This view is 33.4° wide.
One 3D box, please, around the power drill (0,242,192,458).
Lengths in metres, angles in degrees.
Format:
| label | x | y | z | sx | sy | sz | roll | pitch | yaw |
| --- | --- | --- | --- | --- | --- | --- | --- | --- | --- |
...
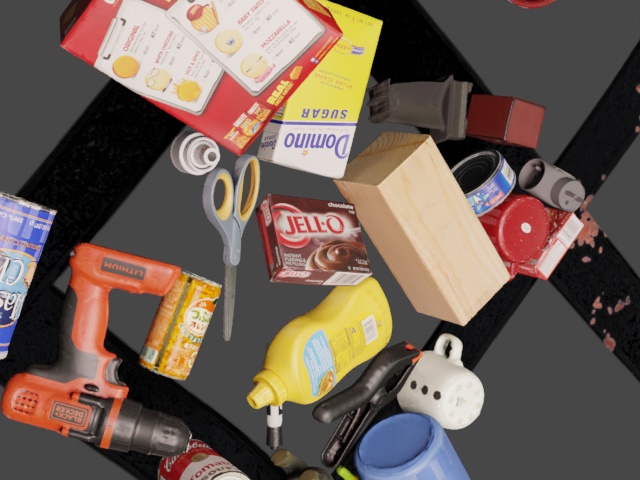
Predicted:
| label | x | y | z | sx | sy | sz | roll | pitch | yaw |
| --- | --- | --- | --- | --- | --- | --- | --- | --- | --- |
| power drill | -0.194 | 0.106 | 1.025 | 0.184 | 0.057 | 0.187 | 16 | 86 | -8 |

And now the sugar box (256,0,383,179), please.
| label | x | y | z | sx | sy | sz | roll | pitch | yaw |
| --- | --- | --- | --- | --- | --- | --- | --- | --- | --- |
| sugar box | 0.000 | -0.160 | 1.133 | 0.093 | 0.048 | 0.176 | 12 | 92 | -32 |

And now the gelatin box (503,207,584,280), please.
| label | x | y | z | sx | sy | sz | roll | pitch | yaw |
| --- | --- | --- | --- | --- | --- | --- | --- | --- | --- |
| gelatin box | 0.269 | 0.002 | 1.310 | 0.030 | 0.073 | 0.089 | 43 | 77 | -29 |

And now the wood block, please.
| label | x | y | z | sx | sy | sz | roll | pitch | yaw |
| --- | --- | --- | --- | --- | --- | --- | --- | --- | --- |
| wood block | 0.117 | -0.013 | 1.204 | 0.090 | 0.091 | 0.206 | -43 | 117 | -19 |

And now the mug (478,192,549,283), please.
| label | x | y | z | sx | sy | sz | roll | pitch | yaw |
| --- | --- | --- | --- | --- | --- | --- | --- | --- | --- |
| mug | 0.216 | -0.006 | 1.271 | 0.093 | 0.082 | 0.117 | -2 | 100 | -31 |

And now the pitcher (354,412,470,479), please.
| label | x | y | z | sx | sy | sz | roll | pitch | yaw |
| --- | --- | --- | --- | --- | --- | --- | --- | --- | --- |
| pitcher | 0.133 | 0.314 | 1.248 | 0.145 | 0.149 | 0.243 | -31 | 118 | -11 |

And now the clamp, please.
| label | x | y | z | sx | sy | sz | roll | pitch | yaw |
| --- | --- | --- | --- | --- | --- | --- | --- | --- | --- |
| clamp | 0.051 | 0.173 | 1.210 | 0.171 | 0.039 | 0.120 | -49 | 156 | -18 |

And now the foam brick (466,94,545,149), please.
| label | x | y | z | sx | sy | sz | roll | pitch | yaw |
| --- | --- | --- | --- | --- | --- | --- | --- | --- | --- |
| foam brick | 0.215 | -0.140 | 1.249 | 0.052 | 0.078 | 0.051 | 10 | 95 | -31 |

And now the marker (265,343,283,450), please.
| label | x | y | z | sx | sy | sz | roll | pitch | yaw |
| --- | --- | --- | --- | --- | --- | --- | --- | --- | --- |
| marker | -0.051 | 0.174 | 1.178 | 0.020 | 0.020 | 0.121 | -6 | 102 | -31 |

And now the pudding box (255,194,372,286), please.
| label | x | y | z | sx | sy | sz | roll | pitch | yaw |
| --- | --- | --- | --- | --- | --- | --- | --- | --- | --- |
| pudding box | -0.007 | 0.002 | 1.137 | 0.113 | 0.039 | 0.090 | 6 | 58 | -34 |

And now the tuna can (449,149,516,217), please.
| label | x | y | z | sx | sy | sz | roll | pitch | yaw |
| --- | --- | --- | --- | --- | --- | --- | --- | --- | --- |
| tuna can | 0.182 | -0.066 | 1.237 | 0.086 | 0.086 | 0.033 | -48 | 117 | -16 |

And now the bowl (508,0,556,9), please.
| label | x | y | z | sx | sy | sz | roll | pitch | yaw |
| --- | --- | --- | --- | --- | --- | --- | --- | --- | --- |
| bowl | 0.230 | -0.349 | 1.232 | 0.161 | 0.055 | 0.162 | -6 | 102 | -31 |

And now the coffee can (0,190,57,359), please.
| label | x | y | z | sx | sy | sz | roll | pitch | yaw |
| --- | --- | --- | --- | --- | --- | --- | --- | --- | --- |
| coffee can | -0.305 | 0.023 | 0.946 | 0.102 | 0.103 | 0.140 | 20 | 88 | -33 |

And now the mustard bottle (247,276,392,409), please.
| label | x | y | z | sx | sy | sz | roll | pitch | yaw |
| --- | --- | --- | --- | --- | --- | --- | --- | --- | --- |
| mustard bottle | -0.005 | 0.121 | 1.155 | 0.191 | 0.058 | 0.096 | -36 | 130 | -32 |

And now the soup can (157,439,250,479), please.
| label | x | y | z | sx | sy | sz | roll | pitch | yaw |
| --- | --- | --- | --- | --- | --- | --- | --- | --- | --- |
| soup can | -0.118 | 0.254 | 1.103 | 0.068 | 0.102 | 0.068 | -6 | 102 | -30 |

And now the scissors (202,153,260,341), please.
| label | x | y | z | sx | sy | sz | roll | pitch | yaw |
| --- | --- | --- | --- | --- | --- | --- | --- | --- | --- |
| scissors | -0.101 | 0.008 | 1.102 | 0.096 | 0.016 | 0.202 | 6 | 96 | -61 |

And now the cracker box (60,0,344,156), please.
| label | x | y | z | sx | sy | sz | roll | pitch | yaw |
| --- | --- | --- | --- | --- | --- | --- | --- | --- | --- |
| cracker box | -0.111 | -0.202 | 1.008 | 0.213 | 0.072 | 0.164 | 31 | 112 | -32 |

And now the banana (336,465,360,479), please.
| label | x | y | z | sx | sy | sz | roll | pitch | yaw |
| --- | --- | --- | --- | --- | --- | --- | --- | --- | --- |
| banana | 0.027 | 0.357 | 1.250 | 0.069 | 0.037 | 0.198 | 9 | 94 | -27 |
